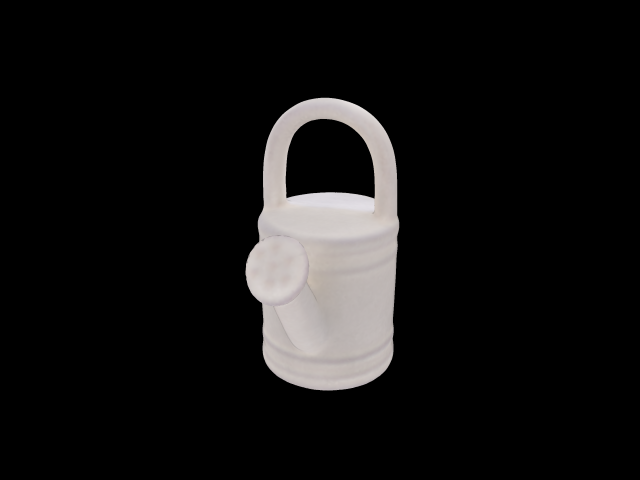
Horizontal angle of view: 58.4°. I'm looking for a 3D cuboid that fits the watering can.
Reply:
[{"bbox_3d":[0.006,0.002,0.399,0.101,0.194,0.172,-1,23,-1],"label":"watering can"}]
